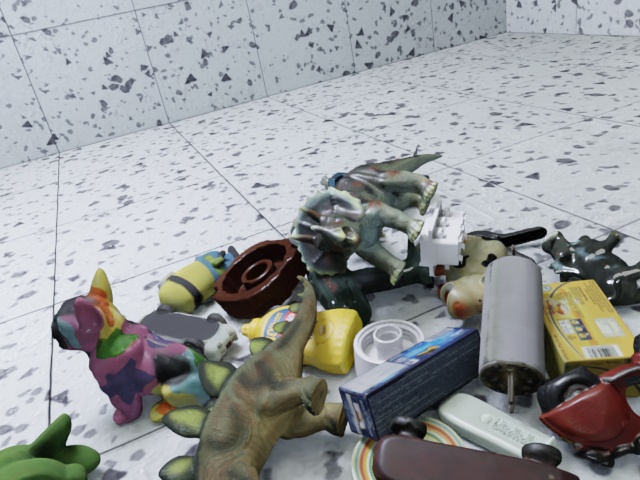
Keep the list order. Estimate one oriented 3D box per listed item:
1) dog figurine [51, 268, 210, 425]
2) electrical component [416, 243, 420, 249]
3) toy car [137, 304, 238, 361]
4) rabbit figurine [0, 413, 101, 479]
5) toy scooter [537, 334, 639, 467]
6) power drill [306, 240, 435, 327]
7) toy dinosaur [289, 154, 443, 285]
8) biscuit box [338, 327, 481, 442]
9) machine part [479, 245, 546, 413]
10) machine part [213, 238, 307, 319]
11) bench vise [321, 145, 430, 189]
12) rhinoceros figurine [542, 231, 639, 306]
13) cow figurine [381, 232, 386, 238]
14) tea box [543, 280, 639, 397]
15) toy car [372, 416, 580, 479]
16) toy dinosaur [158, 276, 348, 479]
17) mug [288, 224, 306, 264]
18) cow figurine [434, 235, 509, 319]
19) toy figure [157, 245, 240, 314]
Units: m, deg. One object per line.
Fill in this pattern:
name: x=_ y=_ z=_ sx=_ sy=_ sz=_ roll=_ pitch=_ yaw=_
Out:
dog figurine: x=-0.259 y=0.145 z=0.745 sx=0.192 sy=0.219 sz=0.108 roll=-8 pitch=30 yaw=8
electrical component: x=0.204 y=0.024 z=1.018 sx=0.063 sy=0.021 sz=0.094 roll=9 pitch=34 yaw=35
toy car: x=-0.230 y=0.156 z=0.894 sx=0.202 sy=0.056 sz=0.073 roll=4 pitch=36 yaw=30
rabbit figurine: x=-0.354 y=0.280 z=0.634 sx=0.159 sy=0.121 sz=0.170 roll=-39 pitch=22 yaw=-32
toy scooter: x=0.338 y=0.184 z=0.575 sx=0.184 sy=0.075 sz=0.135 roll=-28 pitch=70 yaw=2
power drill: x=0.082 y=0.054 z=0.941 sx=0.207 sy=0.085 sz=0.232 roll=-12 pitch=28 yaw=-6
toy dinosaur: x=0.082 y=-0.062 z=0.885 sx=0.192 sy=0.131 sz=0.405 roll=24 pitch=38 yaw=6
biscuit box: x=0.122 y=0.172 z=0.671 sx=0.203 sy=0.062 sz=0.059 roll=-19 pitch=6 yaw=-32
machine part: x=0.248 y=0.106 z=0.691 sx=0.079 sy=0.079 sz=0.243 roll=-1 pitch=45 yaw=20
machine part: x=-0.106 y=0.068 z=0.968 sx=0.179 sy=0.056 sz=0.179 roll=-26 pitch=26 yaw=14
bench vise: x=0.124 y=-0.128 z=1.244 sx=0.241 sy=0.128 sz=0.224 roll=11 pitch=35 yaw=25
rhinoceros figurine: x=0.430 y=0.042 z=0.850 sx=0.112 sy=0.073 sz=0.190 roll=-23 pitch=29 yaw=-1
cow figurine: x=0.083 y=-0.021 z=1.042 sx=0.098 sy=0.068 sz=0.167 roll=14 pitch=-4 yaw=1
tea box: x=0.341 y=0.127 z=0.709 sx=0.098 sy=0.068 sz=0.170 roll=-5 pitch=27 yaw=9
toy car: x=0.153 y=0.239 z=0.539 sx=0.202 sy=0.053 sz=0.089 roll=8 pitch=51 yaw=7
toy dinosaur: x=-0.074 y=0.202 z=0.661 sx=0.199 sy=0.104 sz=0.471 roll=3 pitch=36 yaw=29
mug: x=-0.002 y=-0.003 z=0.926 sx=0.110 sy=0.080 sz=0.107 roll=14 pitch=40 yaw=6
cow figurine: x=0.252 y=0.063 z=0.862 sx=0.127 sy=0.085 sz=0.195 roll=1 pitch=27 yaw=36
toy figure: x=-0.225 y=0.075 z=1.023 sx=0.180 sy=0.082 sz=0.089 roll=-28 pitch=29 yaw=-35
